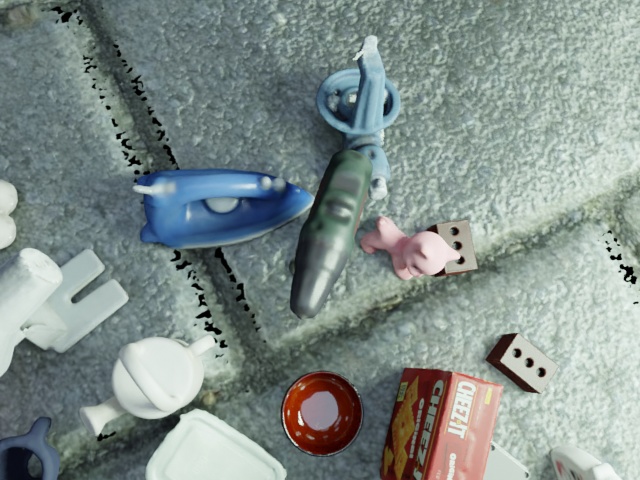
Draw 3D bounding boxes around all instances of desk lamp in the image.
[{"bbox_3d":[-0.371,0.087,0.706,0.203,0.213,0.118,-41,85,-12],"label":"desk lamp"}]

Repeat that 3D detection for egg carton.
[{"bbox_3d":[-0.498,-0.034,0.791,0.150,0.069,0.107,-4,79,-7],"label":"egg carton"}]

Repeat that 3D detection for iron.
[{"bbox_3d":[-0.129,-0.063,0.798,0.258,0.141,0.118,-7,79,-7],"label":"iron"}]

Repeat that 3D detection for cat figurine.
[{"bbox_3d":[0.130,0.009,0.824,0.128,0.117,0.067,35,78,2],"label":"cat figurine"}]

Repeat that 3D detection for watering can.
[{"bbox_3d":[-0.211,0.178,0.715,0.101,0.194,0.173,33,77,2],"label":"watering can"}]

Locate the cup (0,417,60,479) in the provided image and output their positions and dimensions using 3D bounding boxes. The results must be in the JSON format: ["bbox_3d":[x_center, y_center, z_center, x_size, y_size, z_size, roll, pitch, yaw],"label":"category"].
[{"bbox_3d":[-0.366,0.278,0.729,0.091,0.095,0.118,23,77,-1],"label":"cup"}]

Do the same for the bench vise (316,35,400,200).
[{"bbox_3d":[0.075,-0.172,0.802,0.121,0.219,0.207,-28,83,-10],"label":"bench vise"}]

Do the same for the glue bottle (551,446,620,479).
[{"bbox_3d":[0.370,0.324,0.758,0.037,0.173,0.078,-21,81,-9],"label":"glue bottle"}]

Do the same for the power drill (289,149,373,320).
[{"bbox_3d":[0.007,0.003,0.766,0.075,0.208,0.230,18,77,-2],"label":"power drill"}]
